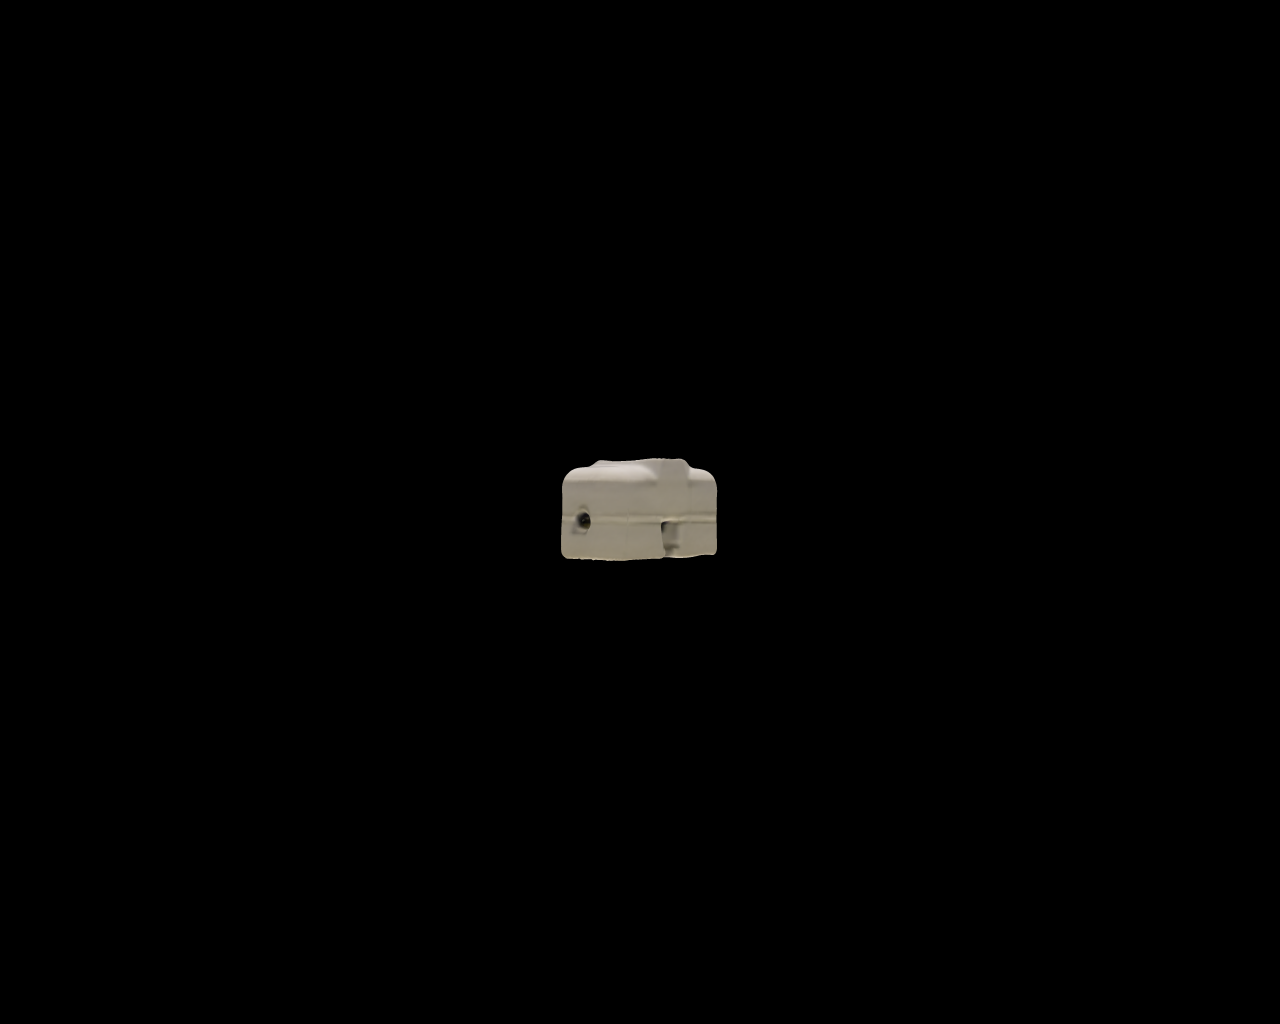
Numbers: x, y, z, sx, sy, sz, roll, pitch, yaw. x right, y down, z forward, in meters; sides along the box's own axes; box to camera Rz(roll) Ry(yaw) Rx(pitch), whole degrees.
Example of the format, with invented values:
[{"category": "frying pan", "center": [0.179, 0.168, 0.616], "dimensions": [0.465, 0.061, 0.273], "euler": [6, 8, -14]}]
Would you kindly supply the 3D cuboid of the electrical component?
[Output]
[{"category": "electrical component", "center": [0.001, -0.003, 0.650], "dimensions": [0.095, 0.059, 0.053], "euler": [0, 0, -44]}]
